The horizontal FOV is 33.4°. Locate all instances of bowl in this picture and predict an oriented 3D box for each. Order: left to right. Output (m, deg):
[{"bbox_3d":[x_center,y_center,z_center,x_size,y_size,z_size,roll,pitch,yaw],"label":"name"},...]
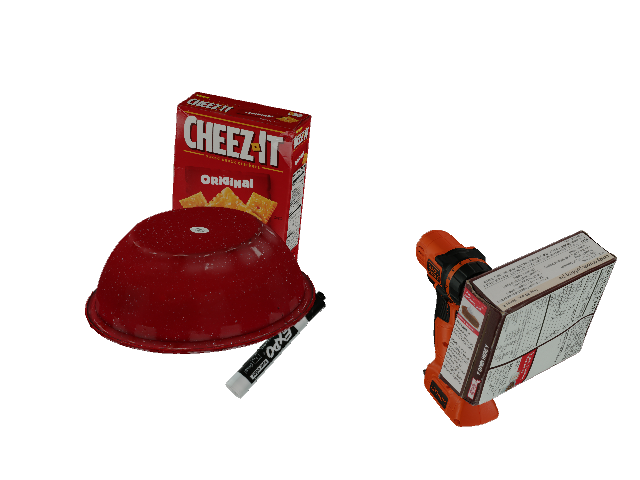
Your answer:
[{"bbox_3d":[-0.084,0.017,0.740,0.162,0.055,0.162,-1,22,0],"label":"bowl"}]

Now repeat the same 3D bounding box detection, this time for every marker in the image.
[{"bbox_3d":[-0.038,0.091,0.956,0.121,0.020,0.020,-47,19,-18],"label":"marker"}]

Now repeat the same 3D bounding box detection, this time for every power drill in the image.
[{"bbox_3d":[0.155,0.099,1.132,0.057,0.188,0.184,-8,24,-13],"label":"power drill"}]

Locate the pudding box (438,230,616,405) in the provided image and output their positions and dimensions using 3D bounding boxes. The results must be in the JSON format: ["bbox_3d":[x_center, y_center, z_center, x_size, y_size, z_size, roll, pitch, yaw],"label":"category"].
[{"bbox_3d":[0.138,0.052,0.713,0.113,0.090,0.039,-22,47,-33],"label":"pudding box"}]

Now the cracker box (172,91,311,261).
[{"bbox_3d":[-0.107,-0.070,1.395,0.164,0.214,0.072,13,27,14],"label":"cracker box"}]
